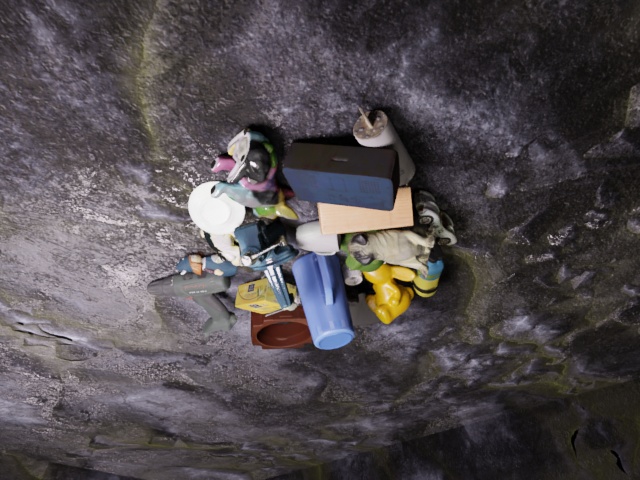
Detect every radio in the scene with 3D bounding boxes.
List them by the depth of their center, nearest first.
[{"bbox_3d":[0.050,-0.130,1.113,0.230,0.073,0.131,9,155,19],"label":"radio"}]

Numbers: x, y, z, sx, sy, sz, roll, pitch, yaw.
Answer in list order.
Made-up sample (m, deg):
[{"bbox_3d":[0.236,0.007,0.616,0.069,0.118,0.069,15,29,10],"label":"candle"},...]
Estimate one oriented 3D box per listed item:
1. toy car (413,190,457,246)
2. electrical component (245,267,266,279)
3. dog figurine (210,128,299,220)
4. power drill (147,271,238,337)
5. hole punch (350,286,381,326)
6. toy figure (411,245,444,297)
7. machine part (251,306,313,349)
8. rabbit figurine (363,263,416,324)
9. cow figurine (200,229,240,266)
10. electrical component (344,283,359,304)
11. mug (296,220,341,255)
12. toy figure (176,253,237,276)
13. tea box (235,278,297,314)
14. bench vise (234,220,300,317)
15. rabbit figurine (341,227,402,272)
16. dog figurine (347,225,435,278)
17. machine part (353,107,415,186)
[{"bbox_3d":[0.286,-0.052,1.332,0.056,0.073,0.201,-22,142,24],"label":"toy car"},{"bbox_3d":[-0.166,0.065,1.430,0.078,0.045,0.102,-9,145,-2],"label":"electrical component"},{"bbox_3d":[-0.115,-0.121,1.142,0.219,0.108,0.191,22,132,-41],"label":"dog figurine"},{"bbox_3d":[-0.336,0.170,1.487,0.232,0.086,0.207,-16,118,14],"label":"power drill"},{"bbox_3d":[0.130,0.187,1.636,0.142,0.092,0.115,-3,114,-2],"label":"hole punch"},{"bbox_3d":[0.304,0.091,1.517,0.082,0.089,0.180,3,146,-3],"label":"toy figure"},{"bbox_3d":[-0.115,0.258,1.671,0.201,0.087,0.201,-2,142,-9],"label":"machine part"},{"bbox_3d":[0.190,0.124,1.511,0.162,0.122,0.173,-31,110,4],"label":"rabbit figurine"},{"bbox_3d":[-0.239,0.007,1.320,0.098,0.068,0.167,-1,140,0],"label":"cow figurine"},{"bbox_3d":[0.046,0.162,1.541,0.119,0.048,0.074,-22,145,39],"label":"electrical component"},{"bbox_3d":[-0.003,-0.004,1.346,0.107,0.081,0.109,-1,143,8],"label":"mug"},{"bbox_3d":[-0.293,0.062,1.391,0.154,0.057,0.064,5,-174,-13],"label":"toy figure"},{"bbox_3d":[-0.153,0.157,1.495,0.098,0.068,0.170,19,159,-31],"label":"tea box"},{"bbox_3d":[-0.110,0.063,1.256,0.129,0.224,0.240,-18,102,7],"label":"bench vise"},{"bbox_3d":[0.154,0.000,1.347,0.159,0.121,0.170,21,121,-24],"label":"rabbit figurine"},{"bbox_3d":[0.168,0.009,1.269,0.191,0.121,0.172,11,-176,10],"label":"dog figurine"},{"bbox_3d":[0.137,-0.186,1.117,0.079,0.079,0.243,-21,141,18],"label":"machine part"}]
